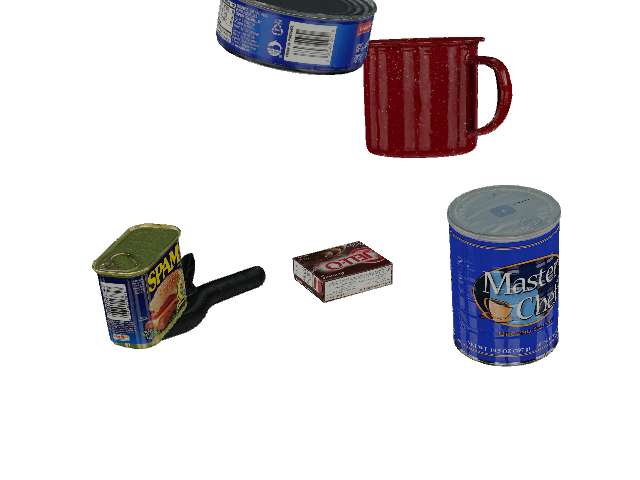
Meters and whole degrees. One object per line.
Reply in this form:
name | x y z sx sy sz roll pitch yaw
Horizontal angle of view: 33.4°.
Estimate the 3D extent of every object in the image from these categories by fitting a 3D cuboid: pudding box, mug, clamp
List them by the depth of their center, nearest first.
mug | 0.083 -0.104 0.767 0.117 0.081 0.093 5 14 32
clamp | -0.143 0.066 1.224 0.120 0.039 0.171 -1 30 27
pudding box | 0.031 0.042 1.477 0.113 0.039 0.090 -16 26 -24

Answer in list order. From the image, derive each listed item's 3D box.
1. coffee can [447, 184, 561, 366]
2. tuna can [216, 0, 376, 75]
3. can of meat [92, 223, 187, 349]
coffee can | 0.174 0.032 1.007 0.103 0.140 0.103 -5 28 3
tuna can | -0.014 -0.120 0.587 0.086 0.034 0.086 9 25 -4
can of meat | -0.169 0.043 1.022 0.057 0.084 0.102 4 27 17
